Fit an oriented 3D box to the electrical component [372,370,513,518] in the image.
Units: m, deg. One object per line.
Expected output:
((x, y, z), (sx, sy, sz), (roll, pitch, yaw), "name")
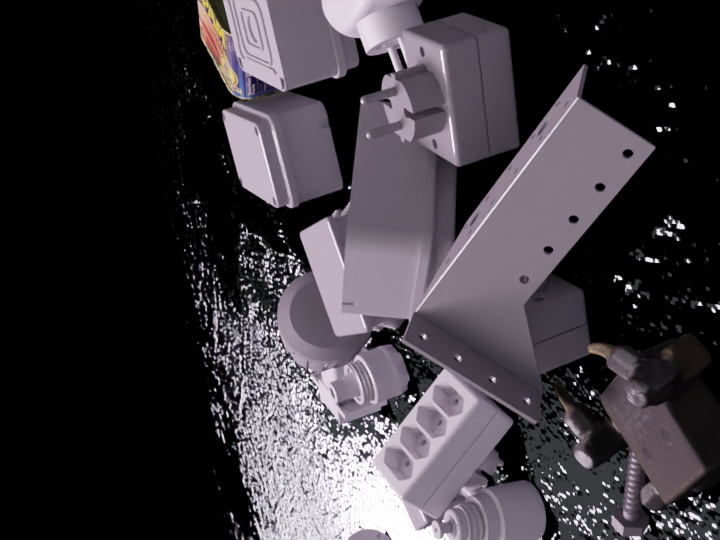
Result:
((0.067, 0.123, 0.720), (0.076, 0.083, 0.047), (35, -176, -33), "electrical component")

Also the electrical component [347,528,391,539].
((0.028, 0.313, 1.065), (0.138, 0.052, 0.073), (55, 157, 40), "electrical component")

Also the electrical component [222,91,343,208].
((-0.067, -0.102, 0.894), (0.113, 0.057, 0.078), (33, 139, 63), "electrical component")

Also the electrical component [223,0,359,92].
((-0.052, -0.178, 0.766), (0.113, 0.057, 0.078), (39, 145, 60), "electrical component")

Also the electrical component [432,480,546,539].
((0.084, 0.161, 0.698), (0.040, 0.078, 0.040), (174, 90, -66), "electrical component")

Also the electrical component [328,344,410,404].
((0.005, 0.089, 0.873), (0.043, 0.062, 0.043), (56, 158, 37), "electrical component")

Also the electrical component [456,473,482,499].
((0.073, 0.149, 0.781), (0.061, 0.035, 0.035), (48, 152, 47), "electrical component")

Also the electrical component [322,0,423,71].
((0.014, -0.149, 0.616), (0.077, 0.044, 0.079), (158, 93, -73), "electrical component")

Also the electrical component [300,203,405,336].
((0.000, 0.000, 0.816), (0.100, 0.048, 0.099), (161, 89, -73), "electrical component")

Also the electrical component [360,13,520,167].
((0.036, -0.089, 0.560), (0.047, 0.077, 0.065), (-138, 32, -57), "electrical component")

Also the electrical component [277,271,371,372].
((-0.030, 0.044, 0.906), (0.051, 0.080, 0.080), (102, 145, -69), "electrical component")

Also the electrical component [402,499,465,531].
((0.051, 0.167, 0.845), (0.076, 0.047, 0.065), (113, 135, -65), "electrical component")

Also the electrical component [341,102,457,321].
((0.023, -0.034, 0.618), (0.078, 0.057, 0.113), (95, -179, -53), "electrical component")

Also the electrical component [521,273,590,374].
((0.082, 0.008, 0.575), (0.066, 0.047, 0.076), (-143, 37, -61), "electrical component")

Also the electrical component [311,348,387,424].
((-0.012, 0.097, 0.973), (0.081, 0.042, 0.063), (-139, 37, -57), "electrical component")
